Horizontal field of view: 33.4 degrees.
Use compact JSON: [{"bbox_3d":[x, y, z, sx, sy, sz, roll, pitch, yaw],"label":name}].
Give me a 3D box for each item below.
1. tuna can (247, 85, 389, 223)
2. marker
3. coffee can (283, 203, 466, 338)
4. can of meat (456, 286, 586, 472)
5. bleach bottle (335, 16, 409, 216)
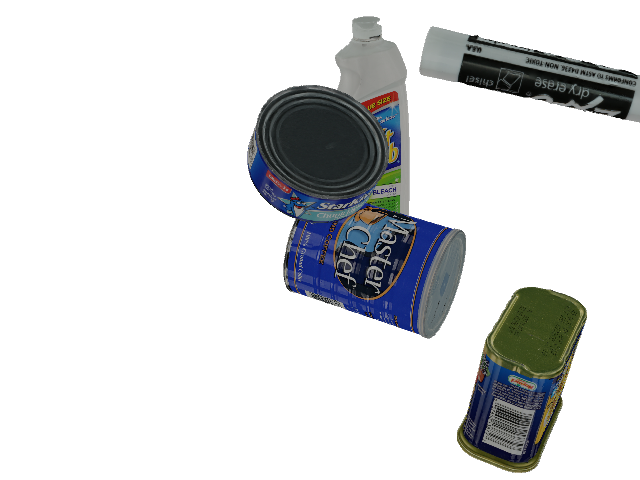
[{"bbox_3d":[-0.003,-0.054,0.671,0.086,0.086,0.034,0,-31,-18],"label":"tuna can"},{"bbox_3d":[0.098,-0.058,0.399,0.121,0.020,0.020,14,2,8],"label":"marker"},{"bbox_3d":[0.051,0.020,0.985,0.140,0.103,0.102,18,6,20],"label":"coffee can"},{"bbox_3d":[0.137,0.090,0.720,0.057,0.084,0.102,20,35,17],"label":"can of meat"},{"bbox_3d":[0.046,-0.116,1.166,0.102,0.251,0.068,-8,25,-9],"label":"bleach bottle"}]
